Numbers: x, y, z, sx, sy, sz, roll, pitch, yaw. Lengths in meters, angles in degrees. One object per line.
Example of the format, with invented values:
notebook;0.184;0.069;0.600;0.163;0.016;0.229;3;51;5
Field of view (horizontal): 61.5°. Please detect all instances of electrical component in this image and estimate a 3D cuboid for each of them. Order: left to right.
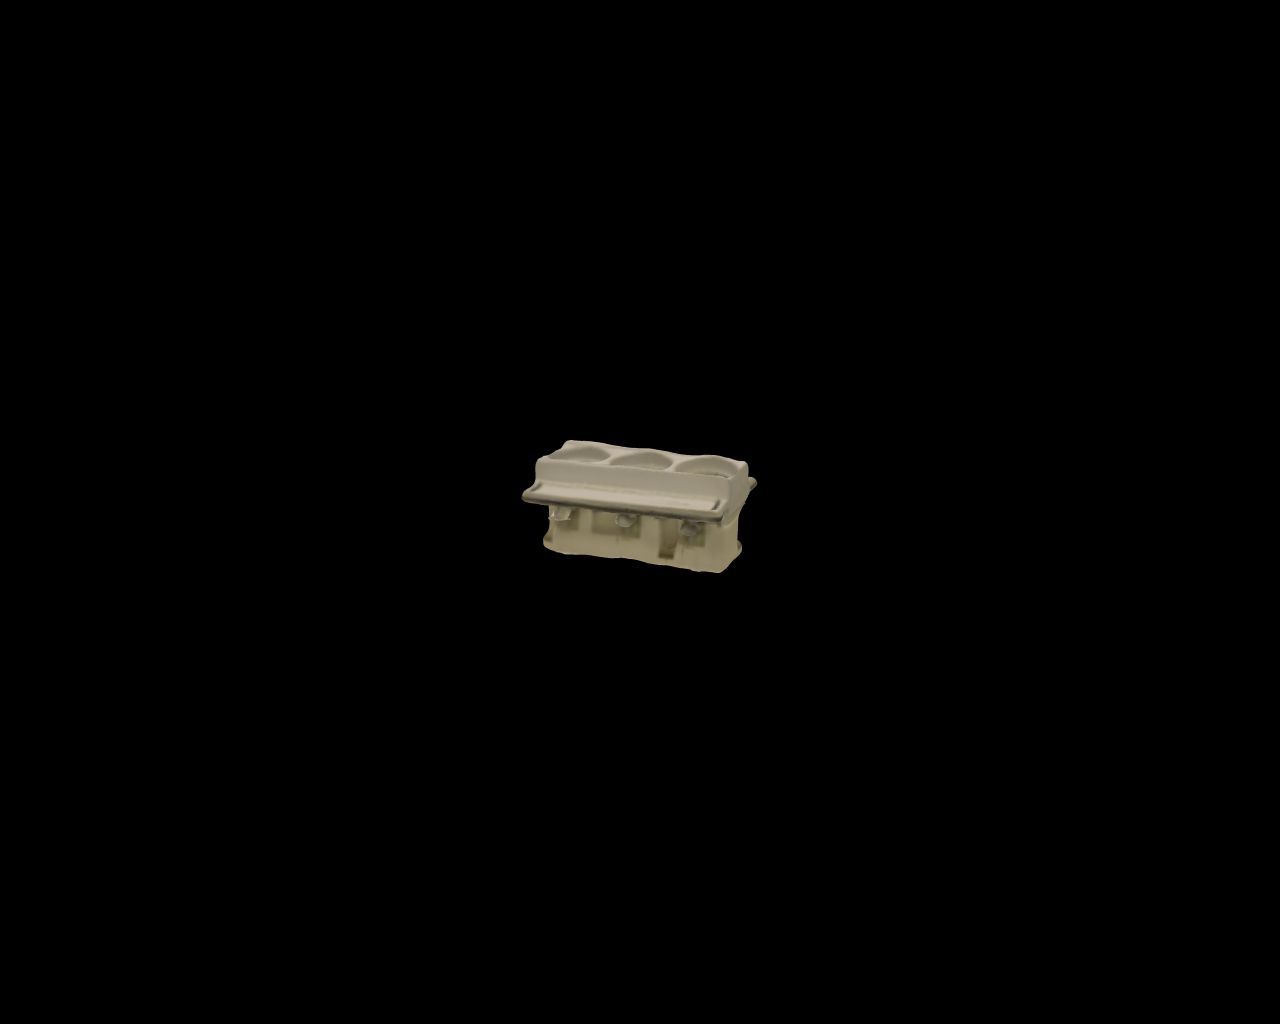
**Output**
electrical component;0.001;-0.003;0.650;0.121;0.063;0.079;7;20;20
